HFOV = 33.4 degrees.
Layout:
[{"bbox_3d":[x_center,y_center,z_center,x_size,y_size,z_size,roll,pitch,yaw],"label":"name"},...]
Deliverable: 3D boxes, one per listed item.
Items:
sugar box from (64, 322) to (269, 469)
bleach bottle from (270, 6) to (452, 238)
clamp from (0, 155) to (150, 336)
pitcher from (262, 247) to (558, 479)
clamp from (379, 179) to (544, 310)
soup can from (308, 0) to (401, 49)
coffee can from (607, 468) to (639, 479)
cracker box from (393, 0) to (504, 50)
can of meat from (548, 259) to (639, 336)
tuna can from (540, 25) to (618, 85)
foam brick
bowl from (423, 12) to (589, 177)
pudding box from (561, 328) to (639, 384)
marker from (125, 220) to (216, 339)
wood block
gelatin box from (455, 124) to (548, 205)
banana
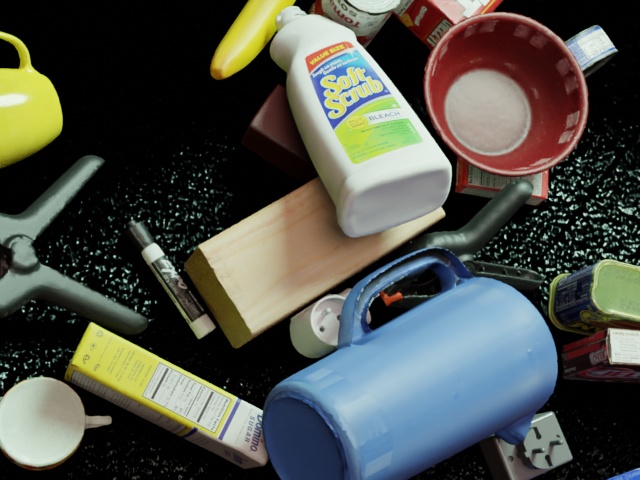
[{"bbox_3d":[-0.122,0.131,0.882,0.176,0.093,0.048,26,71,-8],"label":"sugar box"},{"bbox_3d":[0.014,-0.118,0.922,0.102,0.068,0.251,-18,52,-17],"label":"bleach bottle"},{"bbox_3d":[-0.248,0.005,0.884,0.209,0.036,0.164,-1,72,-37],"label":"clamp"},{"bbox_3d":[0.069,0.116,0.872,0.242,0.145,0.149,-20,44,-41],"label":"pitcher"},{"bbox_3d":[0.135,0.027,0.992,0.171,0.039,0.120,-27,118,-4],"label":"clamp"},{"bbox_3d":[0.033,-0.222,1.007,0.068,0.102,0.068,4,76,-15],"label":"soup can"},{"bbox_3d":[0.253,0.266,0.940,0.140,0.103,0.103,-14,80,-18],"label":"coffee can"},{"bbox_3d":[0.107,-0.313,1.065,0.213,0.072,0.164,43,71,-2],"label":"cracker box"},{"bbox_3d":[0.281,0.058,1.009,0.102,0.084,0.057,13,74,-11],"label":"can of meat"},{"bbox_3d":[0.250,-0.175,1.060,0.086,0.086,0.034,-31,84,-20],"label":"tuna can"},{"bbox_3d":[-0.025,-0.097,0.986,0.078,0.053,0.051,32,71,-6],"label":"foam brick"},{"bbox_3d":[0.168,-0.130,1.009,0.162,0.055,0.162,2,77,-11],"label":"bowl"},{"bbox_3d":[0.296,0.110,0.997,0.113,0.090,0.039,3,74,-14],"label":"pudding box"},{"bbox_3d":[-0.134,0.033,0.943,0.020,0.020,0.121,-34,86,-20],"label":"marker"},{"bbox_3d":[-0.006,0.002,0.946,0.205,0.091,0.090,-31,86,-20],"label":"wood block"},{"bbox_3d":[0.179,-0.077,1.046,0.089,0.030,0.073,8,75,-10],"label":"gelatin box"},{"bbox_3d":[-0.048,-0.231,1.006,0.037,0.069,0.198,29,86,12],"label":"banana"}]
